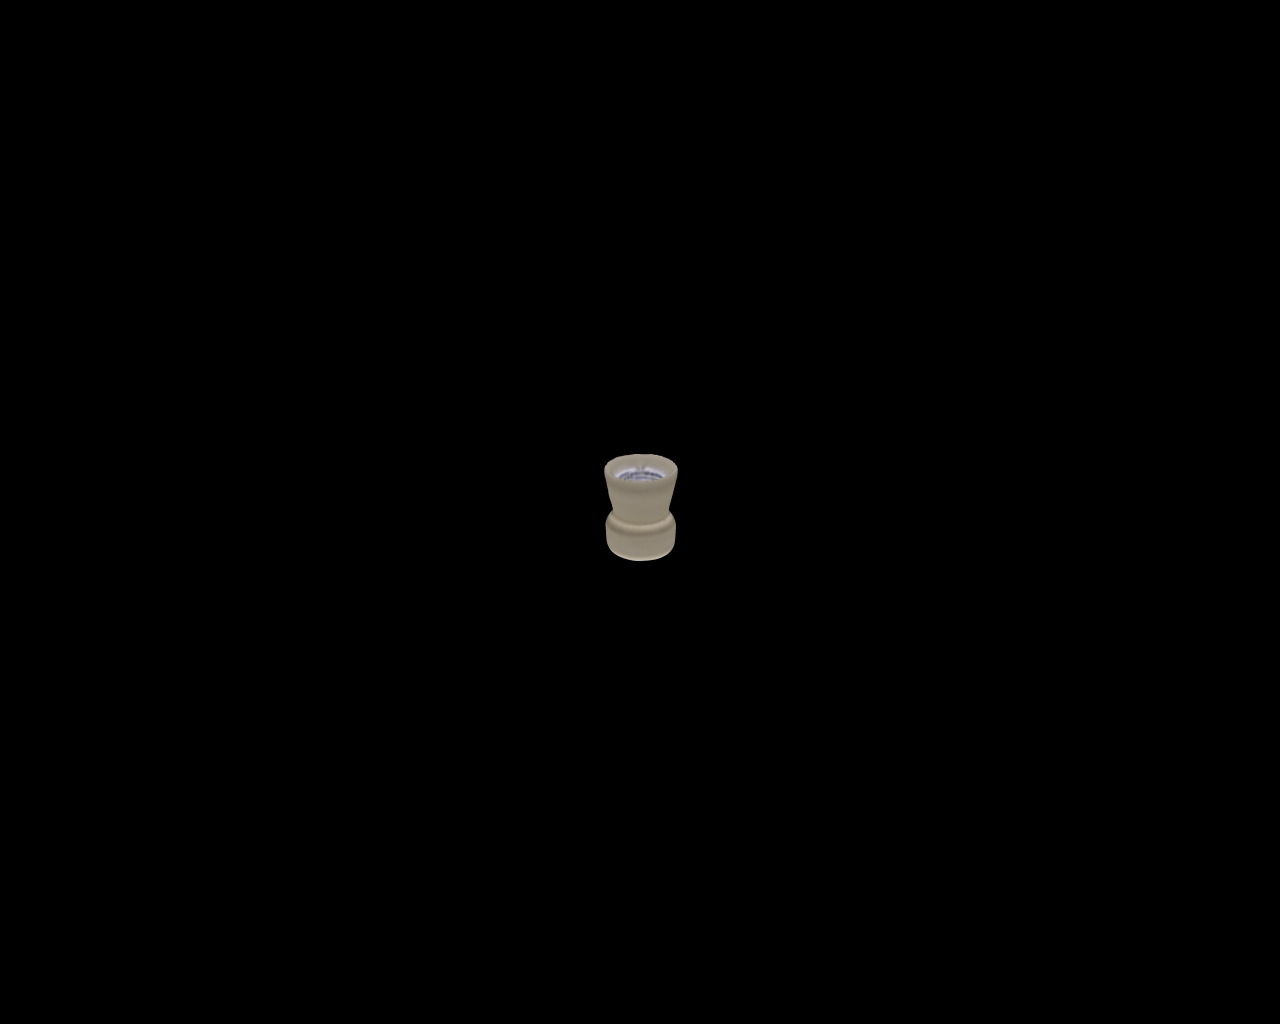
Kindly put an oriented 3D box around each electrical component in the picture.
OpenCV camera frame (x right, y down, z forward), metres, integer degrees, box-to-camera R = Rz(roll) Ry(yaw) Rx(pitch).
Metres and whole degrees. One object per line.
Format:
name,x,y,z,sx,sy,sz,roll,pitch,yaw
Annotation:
electrical component,0.001,-0.003,0.650,0.045,0.055,0.045,0,26,0
